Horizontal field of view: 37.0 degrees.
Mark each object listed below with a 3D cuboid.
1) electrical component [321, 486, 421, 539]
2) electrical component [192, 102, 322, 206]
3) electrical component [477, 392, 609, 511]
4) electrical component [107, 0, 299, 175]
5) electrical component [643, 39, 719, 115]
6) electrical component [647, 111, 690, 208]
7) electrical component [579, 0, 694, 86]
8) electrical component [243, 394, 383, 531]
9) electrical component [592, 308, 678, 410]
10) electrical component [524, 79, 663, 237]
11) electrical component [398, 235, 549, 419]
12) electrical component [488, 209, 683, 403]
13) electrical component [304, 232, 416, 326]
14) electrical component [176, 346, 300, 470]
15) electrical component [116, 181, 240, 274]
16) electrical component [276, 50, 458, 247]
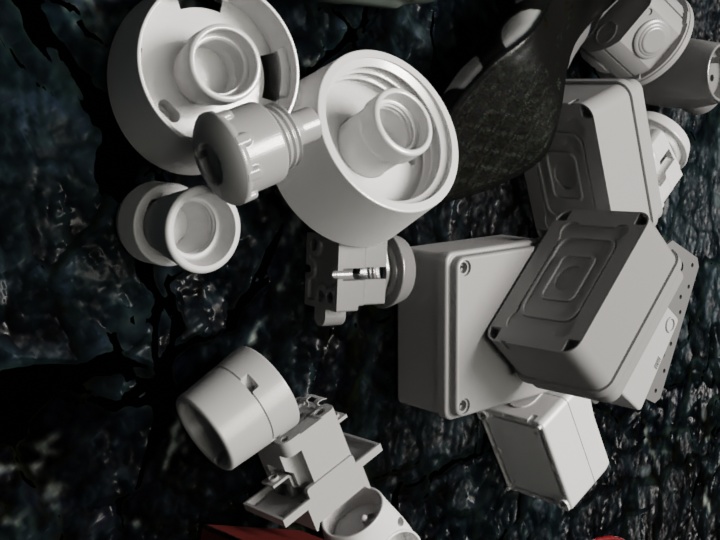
[{"bbox_3d":[-0.001,0.192,0.684,0.079,0.044,0.077,-44,123,-28],"label":"electrical component"},{"bbox_3d":[-0.048,-0.063,0.531,0.062,0.048,0.048,-27,113,-30],"label":"electrical component"},{"bbox_3d":[0.138,0.125,0.785,0.061,0.062,0.096,-39,120,-31],"label":"electrical component"},{"bbox_3d":[-0.083,-0.103,0.570,0.099,0.064,0.099,2,87,-31],"label":"electrical component"},{"bbox_3d":[0.257,-0.146,0.839,0.079,0.077,0.043,23,81,-41],"label":"electrical component"},{"bbox_3d":[0.217,-0.084,0.827,0.057,0.058,0.078,-51,125,-20],"label":"electrical component"},{"bbox_3d":[0.195,-0.176,0.779,0.051,0.080,0.080,30,76,-35],"label":"electrical component"},{"bbox_3d":[-0.032,0.114,0.647,0.081,0.042,0.063,-34,114,-33],"label":"electrical component"},{"bbox_3d":[0.196,0.051,0.833,0.100,0.048,0.099,40,70,-38],"label":"electrical component"},{"bbox_3d":[0.163,-0.077,0.767,0.057,0.078,0.113,-29,115,-32],"label":"electrical component"},{"bbox_3d":[0.081,0.035,0.724,0.109,0.056,0.108,-8,102,-41],"label":"electrical component"},{"bbox_3d":[0.146,0.022,0.688,0.057,0.078,0.113,47,66,-32],"label":"electrical component"},{"bbox_3d":[0.000,0.000,0.656,0.055,0.048,0.066,-2,97,-34],"label":"electrical component"},{"bbox_3d":[-0.069,0.078,0.601,0.047,0.055,0.055,-36,119,-28],"label":"electrical component"},{"bbox_3d":[-0.096,-0.023,0.561,0.045,0.055,0.045,-7,101,-40],"label":"electrical component"},{"bbox_3d":[0.008,-0.073,0.616,0.108,0.060,0.108,14,65,-32],"label":"electrical component"}]
